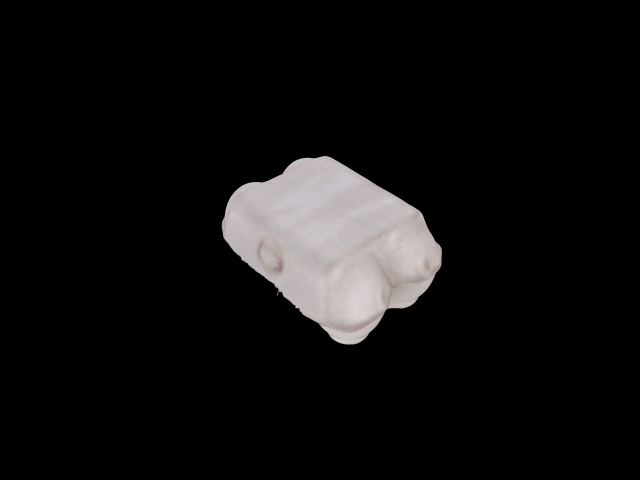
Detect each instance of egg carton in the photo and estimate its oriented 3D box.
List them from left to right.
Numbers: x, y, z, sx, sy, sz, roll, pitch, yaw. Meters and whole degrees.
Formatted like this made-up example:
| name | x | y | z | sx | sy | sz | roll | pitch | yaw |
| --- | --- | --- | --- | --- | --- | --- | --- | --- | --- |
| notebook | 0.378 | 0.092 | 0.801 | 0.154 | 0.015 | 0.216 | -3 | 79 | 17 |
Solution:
| name | x | y | z | sx | sy | sz | roll | pitch | yaw |
| --- | --- | --- | --- | --- | --- | --- | --- | --- | --- |
| egg carton | 0.004 | 0.001 | 0.400 | 0.107 | 0.069 | 0.149 | -30 | 49 | -31 |
